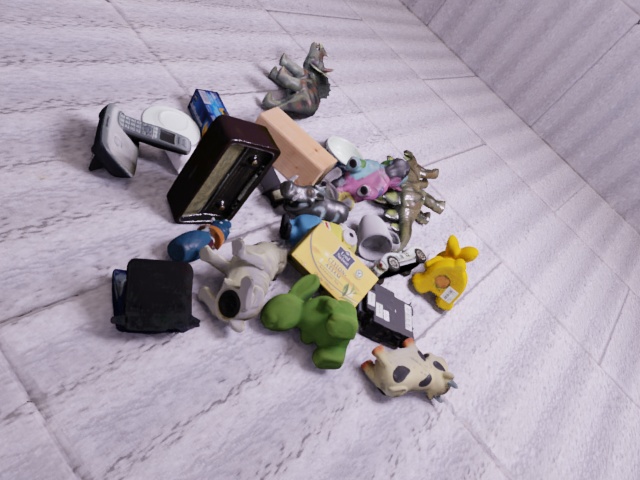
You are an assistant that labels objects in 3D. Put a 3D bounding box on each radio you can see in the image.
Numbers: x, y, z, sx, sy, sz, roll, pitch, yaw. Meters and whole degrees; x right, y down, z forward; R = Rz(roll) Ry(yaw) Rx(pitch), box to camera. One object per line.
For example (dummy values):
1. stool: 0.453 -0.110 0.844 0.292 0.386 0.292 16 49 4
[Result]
1. radio: -0.186 -0.125 1.027 0.131 0.229 0.073 2 52 -45

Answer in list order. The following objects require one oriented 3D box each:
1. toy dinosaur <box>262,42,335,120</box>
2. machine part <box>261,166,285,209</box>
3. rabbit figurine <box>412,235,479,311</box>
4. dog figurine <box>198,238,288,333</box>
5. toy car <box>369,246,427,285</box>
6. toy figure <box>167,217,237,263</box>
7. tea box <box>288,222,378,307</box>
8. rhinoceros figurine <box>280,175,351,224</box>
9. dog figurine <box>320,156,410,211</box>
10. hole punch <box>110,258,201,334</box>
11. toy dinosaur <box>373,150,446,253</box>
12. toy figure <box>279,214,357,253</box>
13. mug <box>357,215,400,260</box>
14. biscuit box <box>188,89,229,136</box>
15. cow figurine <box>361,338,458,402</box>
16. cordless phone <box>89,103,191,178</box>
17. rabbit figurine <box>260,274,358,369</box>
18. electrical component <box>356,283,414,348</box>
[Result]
1. toy dinosaur: -0.055 -0.421 1.548 0.192 0.131 0.405 25 45 -19
2. machine part: -0.114 -0.145 1.249 0.084 0.039 0.138 -30 93 -44
3. rabbit figurine: 0.313 0.067 1.343 0.122 0.162 0.173 29 19 6
4. dog figurine: -0.117 0.079 0.996 0.190 0.121 0.172 11 80 -59
5. toy car: 0.183 0.058 1.281 0.201 0.073 0.056 -11 63 -47
6. toy figure: -0.221 -0.001 1.010 0.064 0.058 0.154 51 33 5
7. tea box: 0.022 0.058 1.097 0.169 0.068 0.098 43 73 -7
8. rhinoceros figurine: -0.014 -0.077 1.223 0.190 0.112 0.073 23 41 -34
9. dog figurine: 0.123 -0.145 1.357 0.219 0.191 0.108 -14 77 -52
10. hole punch: -0.271 0.093 0.860 0.142 0.092 0.115 9 76 -39
11. toy dinosaur: 0.238 -0.116 1.495 0.198 0.105 0.472 19 43 -14
12. toy figure: -0.003 -0.006 1.185 0.180 0.089 0.082 11 59 -21
13. mug: 0.139 -0.014 1.307 0.110 0.080 0.107 3 39 -10
14. biscuit box: -0.244 -0.264 1.256 0.059 0.062 0.203 -2 53 -40
15. cow figurine: 0.188 0.264 1.064 0.195 0.085 0.127 1 46 -43
16. cordless phone: -0.344 -0.176 1.047 0.184 0.088 0.147 13 44 -25
17. rabbit figurine: -0.022 0.134 0.997 0.170 0.121 0.159 16 37 -6
18. electrical component: 0.133 0.160 1.147 0.134 0.058 0.115 28 36 -14
